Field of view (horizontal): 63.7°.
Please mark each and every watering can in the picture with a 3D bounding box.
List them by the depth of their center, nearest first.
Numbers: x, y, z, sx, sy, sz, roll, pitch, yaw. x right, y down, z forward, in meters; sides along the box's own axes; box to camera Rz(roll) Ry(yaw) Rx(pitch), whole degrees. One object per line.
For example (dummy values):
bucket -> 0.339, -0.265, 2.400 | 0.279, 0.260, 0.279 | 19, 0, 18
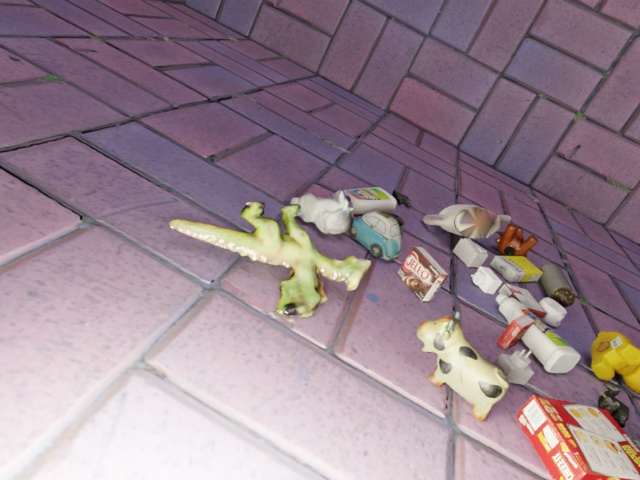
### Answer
watering can -> 0.525, -0.067, 1.722 | 0.348, 0.103, 0.225 | -1, 7, -10

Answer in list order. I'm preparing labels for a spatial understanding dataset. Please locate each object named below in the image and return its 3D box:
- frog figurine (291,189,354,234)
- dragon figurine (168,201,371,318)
frog figurine -> 0.004, -0.068, 1.348 | 0.159, 0.120, 0.141 | -14, 42, -2
dragon figurine -> -0.079, 0.047, 1.030 | 0.411, 0.119, 0.248 | -2, 45, -32
